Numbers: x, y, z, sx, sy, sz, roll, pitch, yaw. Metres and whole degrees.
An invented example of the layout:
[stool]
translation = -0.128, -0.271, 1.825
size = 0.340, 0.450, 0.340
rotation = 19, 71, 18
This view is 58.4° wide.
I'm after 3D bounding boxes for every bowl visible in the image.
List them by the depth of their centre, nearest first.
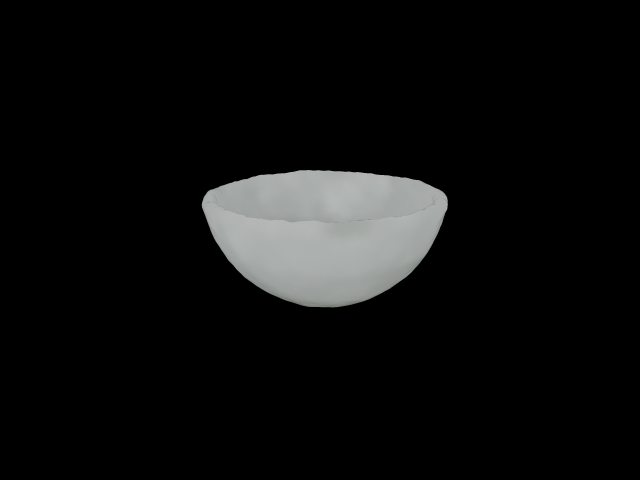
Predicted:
[bowl]
translation = 0.004, 0.001, 0.400
size = 0.167, 0.075, 0.167
rotation = 0, 17, 0
